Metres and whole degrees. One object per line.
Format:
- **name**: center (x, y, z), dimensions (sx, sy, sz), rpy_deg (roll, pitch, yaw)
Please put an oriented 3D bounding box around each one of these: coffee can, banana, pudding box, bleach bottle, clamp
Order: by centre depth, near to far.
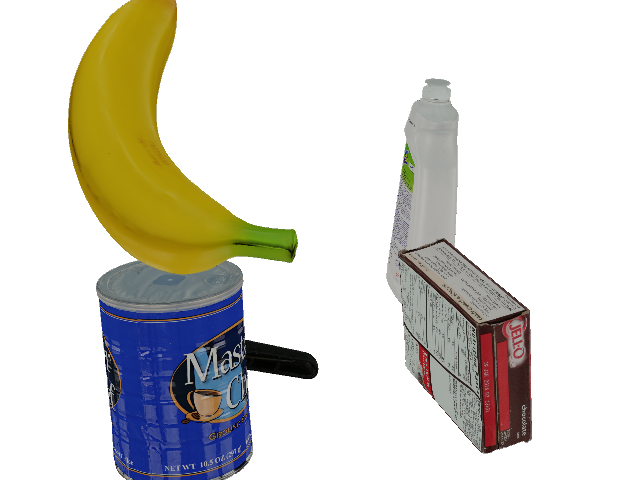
- **banana**: center (-0.073, -0.047, 0.453), dimensions (0.069, 0.037, 0.198), rpy_deg (-8, 45, -20)
- **pudding box**: center (0.087, 0.062, 0.654), dimensions (0.039, 0.090, 0.114), rpy_deg (-14, 27, -18)
- **coffee can**: center (-0.103, 0.092, 0.770), dimensions (0.103, 0.140, 0.103), rpy_deg (-2, 17, 0)
- **clamp**: center (-0.115, 0.101, 1.006), dimensions (0.164, 0.036, 0.210), rpy_deg (-18, 39, -30)
- **bleach bottle**: center (0.122, -0.055, 1.207), dimensions (0.068, 0.251, 0.102), rpy_deg (-2, 24, -13)
